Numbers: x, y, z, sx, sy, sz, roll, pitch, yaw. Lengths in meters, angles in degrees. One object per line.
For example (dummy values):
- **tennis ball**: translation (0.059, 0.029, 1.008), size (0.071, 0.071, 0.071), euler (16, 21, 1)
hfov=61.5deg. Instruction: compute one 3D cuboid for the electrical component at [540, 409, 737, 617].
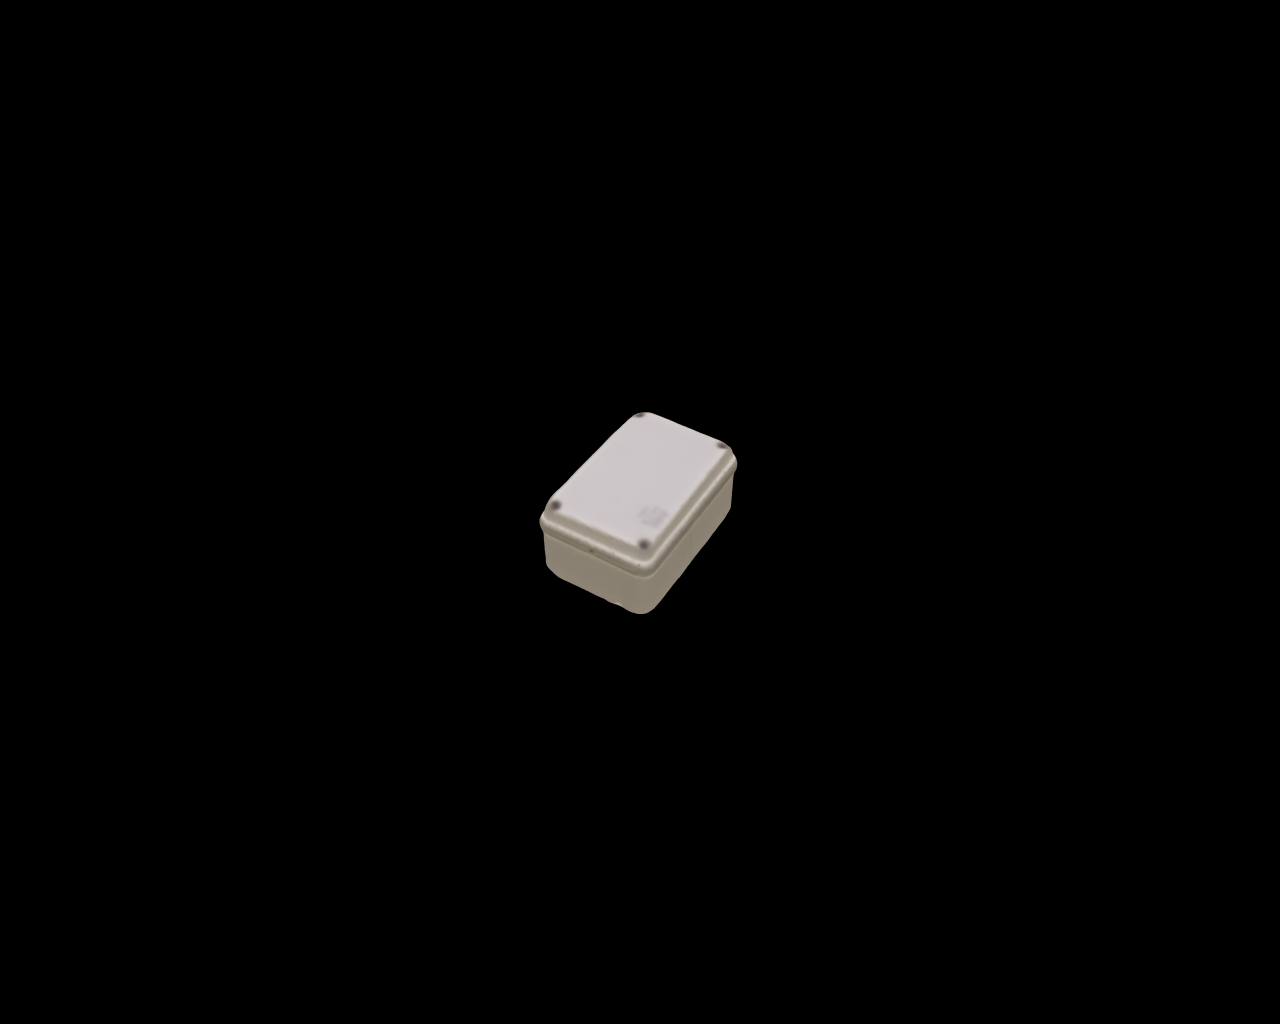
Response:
- **electrical component**: translation (0.001, -0.003, 0.650), size (0.078, 0.057, 0.113), euler (24, 50, 22)
